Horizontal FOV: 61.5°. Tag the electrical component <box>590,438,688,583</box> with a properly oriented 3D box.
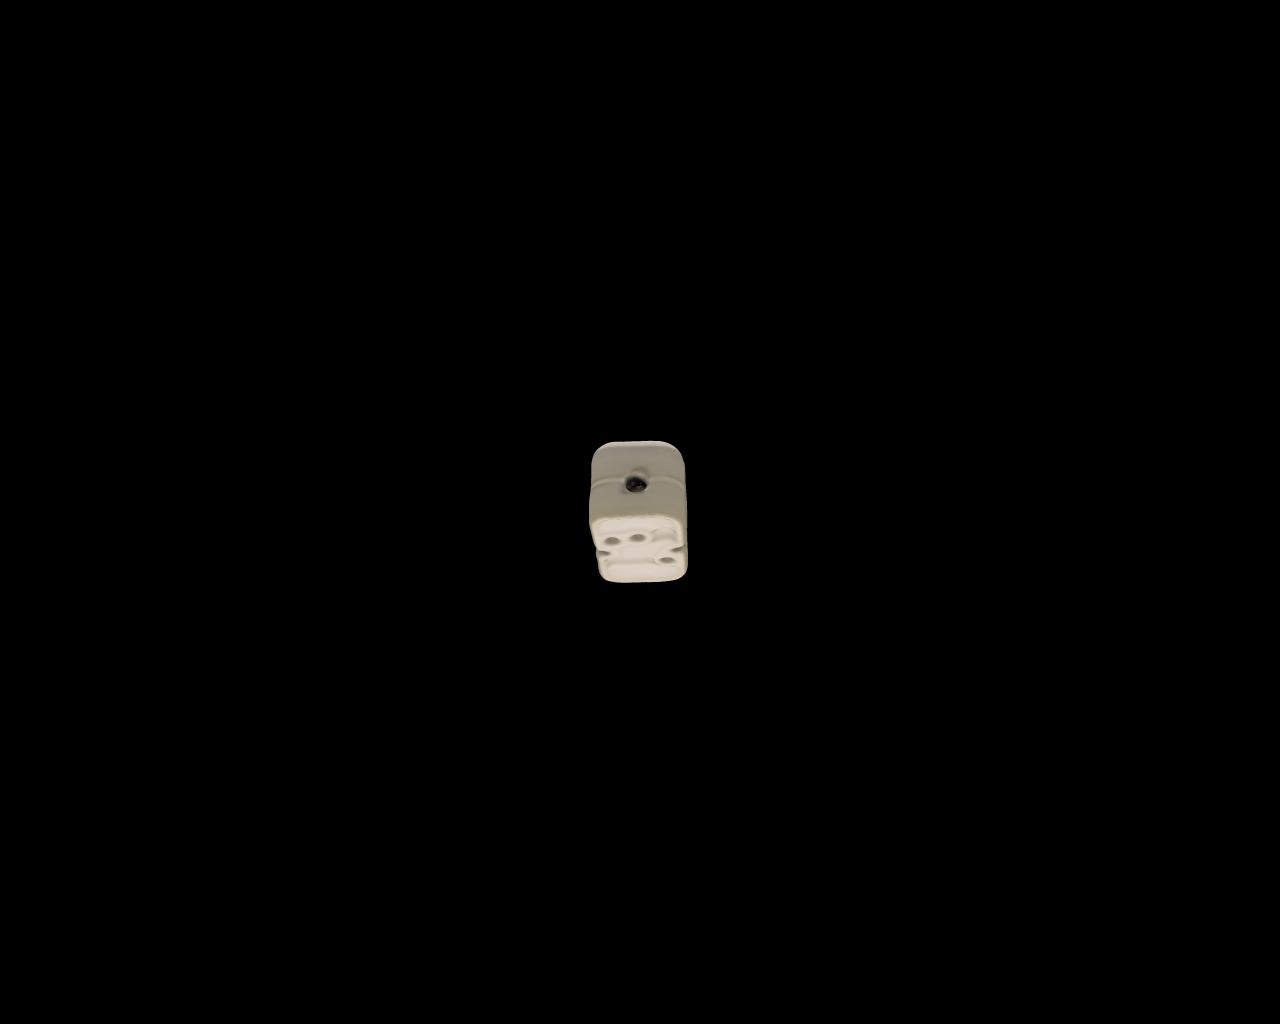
[{"bbox_3d":[0.001,-0.003,0.650,0.054,0.059,0.095,-2,-27,3],"label":"electrical component"}]
